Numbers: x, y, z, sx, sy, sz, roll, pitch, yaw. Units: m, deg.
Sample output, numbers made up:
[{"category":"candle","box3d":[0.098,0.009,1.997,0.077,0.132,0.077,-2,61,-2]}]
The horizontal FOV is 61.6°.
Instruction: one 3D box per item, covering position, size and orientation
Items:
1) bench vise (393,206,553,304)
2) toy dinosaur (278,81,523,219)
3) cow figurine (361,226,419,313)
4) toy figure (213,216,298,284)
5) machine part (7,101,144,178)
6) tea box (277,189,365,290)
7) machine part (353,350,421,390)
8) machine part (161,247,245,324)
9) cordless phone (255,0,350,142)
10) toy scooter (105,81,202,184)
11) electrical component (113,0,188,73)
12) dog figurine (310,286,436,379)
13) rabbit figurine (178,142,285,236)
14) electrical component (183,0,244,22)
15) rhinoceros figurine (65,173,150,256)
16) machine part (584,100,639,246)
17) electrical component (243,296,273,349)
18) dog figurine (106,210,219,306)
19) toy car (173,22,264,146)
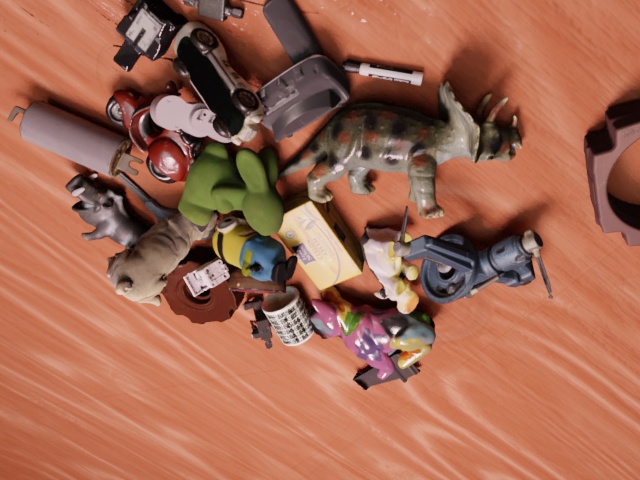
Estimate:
[{"category":"bench vise","box3d":[0.229,0.033,0.869,0.240,0.129,0.224,18,156,-31]},{"category":"toy dinosaur","box3d":[0.092,-0.146,0.815,0.405,0.131,0.192,8,108,18]},{"category":"cow figurine","box3d":[0.122,0.055,0.963,0.098,0.068,0.167,18,133,46]},{"category":"toy figure","box3d":[-0.122,0.022,0.953,0.180,0.082,0.089,33,99,32]},{"category":"machine part","box3d":[-0.427,-0.177,0.944,0.243,0.079,0.079,24,126,-1]},{"category":"tea box","box3d":[-0.002,-0.003,0.960,0.098,0.068,0.169,-26,115,27]},{"category":"machine part","box3d":[0.138,0.279,1.138,0.139,0.039,0.084,-28,118,27]},{"category":"machine part","box3d":[-0.244,0.097,1.099,0.179,0.056,0.179,6,126,9]},{"category":"cordless phone","box3d":[-0.055,-0.255,0.806,0.147,0.089,0.184,-25,103,29]},{"category":"toy scooter","box3d":[-0.260,-0.188,0.897,0.135,0.075,0.183,-29,108,27]},{"category":"electrical component","box3d":[-0.268,-0.313,0.827,0.075,0.048,0.119,38,125,-12]},{"category":"dog figurine","box3d":[0.087,0.152,1.022,0.219,0.108,0.191,42,124,-12]},{"category":"rabbit figurine","box3d":[-0.124,-0.083,0.901,0.170,0.121,0.159,30,112,14]},{"category":"electrical component","box3d":[-0.155,-0.356,0.784,0.094,0.021,0.063,15,126,5]},{"category":"rhinoceros figurine","box3d":[-0.406,-0.044,1.032,0.112,0.073,0.190,-34,111,32]},{"category":"machine part","box3d":[0.489,-0.100,0.757,0.202,0.087,0.200,-11,120,23]},{"category":"electrical component","box3d":[-0.128,0.169,1.114,0.045,0.078,0.102,-13,128,-6]},{"category":"dog figurine","box3d":[-0.271,0.010,0.949,0.190,0.172,0.121,-43,112,15]},{"category":"toy car","box3d":[-0.153,-0.235,0.807,0.073,0.056,0.202,-40,81,38]}]
